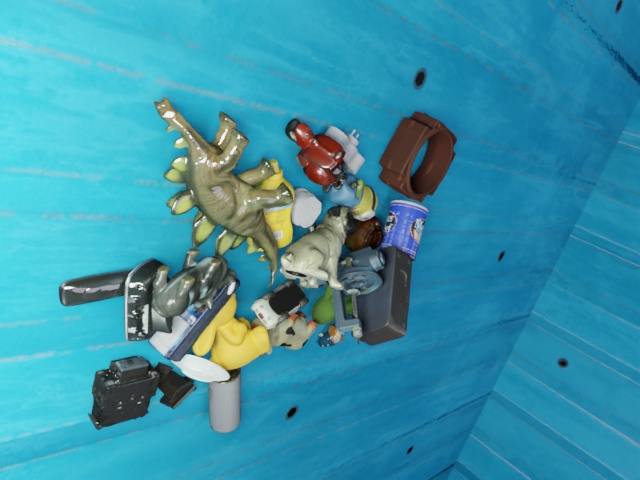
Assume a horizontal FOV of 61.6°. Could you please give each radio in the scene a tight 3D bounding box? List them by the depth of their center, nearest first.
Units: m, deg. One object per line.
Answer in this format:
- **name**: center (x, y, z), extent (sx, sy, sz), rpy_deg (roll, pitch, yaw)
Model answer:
- **radio**: center (0.153, 0.133, 1.321), extent (0.073, 0.131, 0.229), rpy_deg (29, 55, -32)

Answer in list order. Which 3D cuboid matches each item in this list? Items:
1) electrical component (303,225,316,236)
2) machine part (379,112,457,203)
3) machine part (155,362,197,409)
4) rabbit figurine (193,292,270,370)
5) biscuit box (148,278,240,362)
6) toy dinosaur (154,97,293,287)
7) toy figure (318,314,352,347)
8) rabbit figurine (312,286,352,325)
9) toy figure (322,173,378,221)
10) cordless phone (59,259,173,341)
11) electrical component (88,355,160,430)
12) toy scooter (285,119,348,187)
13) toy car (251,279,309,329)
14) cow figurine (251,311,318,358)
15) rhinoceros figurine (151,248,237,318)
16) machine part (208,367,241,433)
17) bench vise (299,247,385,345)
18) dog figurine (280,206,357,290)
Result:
- **electrical component**: center (0.007, -0.015, 1.261), extent (0.102, 0.078, 0.045), rpy_deg (-15, 165, -36)
- **machine part**: center (0.257, -0.209, 1.386), extent (0.201, 0.087, 0.201), rpy_deg (22, 98, -51)
- **machine part**: center (-0.319, 0.311, 1.153), extent (0.084, 0.039, 0.138), rpy_deg (-37, 140, -18)
- **rabbit figurine**: center (-0.209, 0.183, 1.146), extent (0.162, 0.122, 0.173), rpy_deg (-23, 118, -25)
- **biscuit box**: center (-0.244, 0.141, 1.062), extent (0.202, 0.059, 0.062), rpy_deg (-51, 162, -9)
- **toy dinosaur**: center (-0.159, -0.068, 0.983), extent (0.198, 0.105, 0.470), rpy_deg (-35, 133, 3)
- **toy figure**: center (0.058, 0.246, 1.515), extent (0.154, 0.058, 0.064), rpy_deg (-45, 103, -14)
- **rabbit figurine**: center (0.061, 0.169, 1.415), extent (0.170, 0.121, 0.158), rpy_deg (-18, 136, -22)
- **toy figure**: center (0.077, -0.107, 1.262), extent (0.180, 0.082, 0.089), rpy_deg (36, 81, -50)
- **cordless phone**: center (-0.359, 0.117, 0.951), extent (0.184, 0.089, 0.146), rpy_deg (-8, 122, -32)
- **electrical component**: center (-0.382, 0.291, 1.051), extent (0.115, 0.058, 0.134), rpy_deg (-6, 120, -48)
- **toy scooter**: center (0.009, -0.164, 1.099), extent (0.075, 0.135, 0.183), rpy_deg (-51, 144, -12)
- **toy car**: center (-0.086, 0.141, 1.218), extent (0.056, 0.073, 0.201), rpy_deg (-38, 175, 22)
- **cow figurine**: center (-0.100, 0.223, 1.301), extent (0.194, 0.086, 0.127), rpy_deg (31, 86, -55)
- **rhinoceros figurine**: center (-0.212, 0.078, 0.945), extent (0.190, 0.073, 0.112), rpy_deg (-30, 132, -62)
- **machine part**: center (-0.225, 0.369, 1.266), extent (0.079, 0.079, 0.243), rpy_deg (-23, 132, -37)
- **bench vise**: center (0.052, 0.118, 1.258), extent (0.224, 0.241, 0.128), rpy_deg (-12, 147, 10)
- **dog figurine**: center (-0.004, -0.003, 1.163), extent (0.172, 0.121, 0.190), rpy_deg (35, 63, -57)
